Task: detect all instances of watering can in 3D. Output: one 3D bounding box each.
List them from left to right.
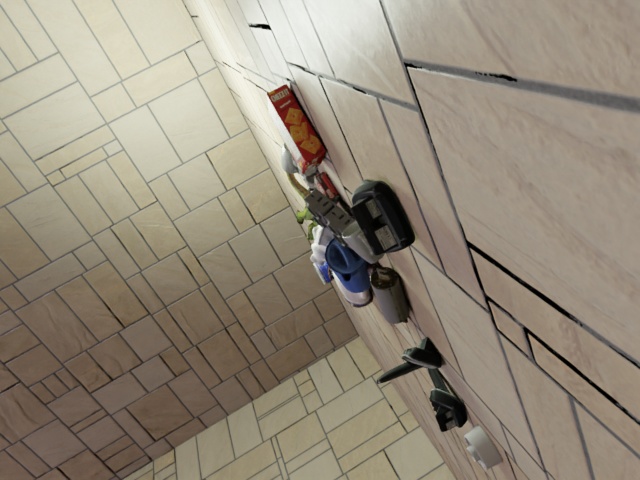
[{"bbox_3d":[0.098,0.135,2.030,0.353,0.104,0.220,43,164,51],"label":"watering can"}]

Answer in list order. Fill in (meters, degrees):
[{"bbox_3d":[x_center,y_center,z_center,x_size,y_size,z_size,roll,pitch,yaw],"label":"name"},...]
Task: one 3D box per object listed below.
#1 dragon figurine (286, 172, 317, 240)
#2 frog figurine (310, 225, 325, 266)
[{"bbox_3d":[0.006,-0.097,1.931,0.244,0.123,0.403,18,143,56],"label":"dragon figurine"},{"bbox_3d":[0.019,0.010,1.772,0.138,0.159,0.122,52,-173,12],"label":"frog figurine"}]
